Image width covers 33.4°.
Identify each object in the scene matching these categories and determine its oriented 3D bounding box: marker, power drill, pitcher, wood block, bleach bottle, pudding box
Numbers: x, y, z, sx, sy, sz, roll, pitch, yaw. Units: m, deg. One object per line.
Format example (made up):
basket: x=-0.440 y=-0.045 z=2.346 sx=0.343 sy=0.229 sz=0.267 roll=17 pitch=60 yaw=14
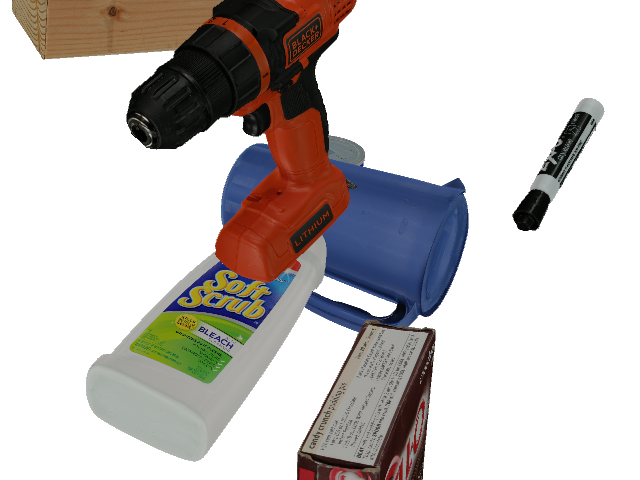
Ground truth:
marker: x=0.162 y=-0.052 z=0.727 sx=0.020 sy=0.121 sz=0.020 roll=26 pitch=-31 yaw=16
power drill: x=-0.039 y=-0.063 z=0.667 sx=0.057 sy=0.188 sz=0.184 roll=28 pitch=53 yaw=27
pitcher: x=0.019 y=-0.010 z=1.095 sx=0.243 sy=0.145 sz=0.149 roll=18 pitch=24 yaw=20
wood block: x=-0.131 y=-0.210 z=0.853 sx=0.205 sy=0.091 sz=0.090 roll=-10 pitch=41 yaw=-29
bleach bottle: x=-0.070 y=0.049 z=0.824 sx=0.102 sy=0.068 sz=0.250 roll=24 pitch=45 yaw=11
pudding box: x=0.021 y=0.101 z=0.474 sx=0.039 sy=0.090 sz=0.113 roll=9 pitch=28 yaw=12

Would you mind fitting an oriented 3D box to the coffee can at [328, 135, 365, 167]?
coffee can: x=0.001 y=-0.052 z=1.374 sx=0.103 sy=0.140 sz=0.103 roll=3 pitch=28 yaw=-2
